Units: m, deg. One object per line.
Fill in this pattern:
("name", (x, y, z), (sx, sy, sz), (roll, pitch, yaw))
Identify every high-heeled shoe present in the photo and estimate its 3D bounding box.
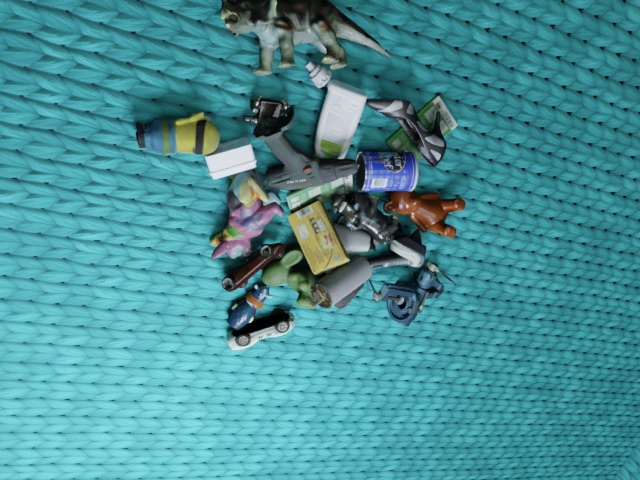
("high-heeled shoe", (0.214, -0.269, 1.349), (0.249, 0.086, 0.145), (6, 97, -23))

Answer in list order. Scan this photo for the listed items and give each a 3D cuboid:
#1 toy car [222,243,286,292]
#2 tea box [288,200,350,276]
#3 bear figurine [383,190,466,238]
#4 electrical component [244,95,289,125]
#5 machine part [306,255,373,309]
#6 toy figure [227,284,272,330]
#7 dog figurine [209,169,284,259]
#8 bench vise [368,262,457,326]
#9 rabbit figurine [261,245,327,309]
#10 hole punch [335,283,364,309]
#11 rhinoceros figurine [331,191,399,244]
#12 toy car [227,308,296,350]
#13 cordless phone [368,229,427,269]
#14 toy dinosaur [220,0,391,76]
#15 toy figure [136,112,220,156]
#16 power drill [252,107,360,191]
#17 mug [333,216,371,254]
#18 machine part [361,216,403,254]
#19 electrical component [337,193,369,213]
("toy car", (-0.176, 0.066, 1.407), (0.202, 0.053, 0.089), (-40, 166, 15))
("tea box", (-0.003, -0.004, 1.387), (0.098, 0.068, 0.169), (-25, 79, 8))
("bear figurine", (0.281, -0.094, 1.471), (0.195, 0.132, 0.120), (25, 84, -34))
("electrical component", (-0.121, -0.301, 1.260), (0.102, 0.045, 0.078), (9, 112, -23))
("machine part", (0.058, 0.107, 1.408), (0.243, 0.079, 0.079), (-33, 130, -39))
("toy figure", (-0.196, 0.179, 1.490), (0.154, 0.058, 0.064), (-48, 128, 4))
("dog figurine", (-0.206, -0.053, 1.332), (0.219, 0.109, 0.191), (-39, 124, 7))
("bench vise", (0.257, 0.157, 1.594), (0.240, 0.129, 0.223), (11, 125, -39))
("rabbit figurine", (-0.071, 0.095, 1.450), (0.170, 0.121, 0.159), (16, 101, 1))
("hole punch", (0.058, 0.119, 1.539), (0.116, 0.092, 0.142), (41, 104, 1))
("rhinoceros figurine", (0.116, -0.063, 1.415), (0.190, 0.073, 0.112), (35, 83, -16))
("toy car", (-0.167, 0.253, 1.529), (0.202, 0.074, 0.056), (-18, 118, -10))
("cordless phone", (0.200, 0.041, 1.518), (0.184, 0.089, 0.146), (-12, 164, 0))
("toy dinosaur", (-0.039, -0.465, 1.160), (0.405, 0.131, 0.192), (-14, 102, -26))
("toy figure", (-0.317, -0.230, 1.205), (0.180, 0.082, 0.089), (-9, 90, -18))
("power drill", (-0.046, -0.208, 1.267), (0.232, 0.086, 0.207), (-14, 140, 24))
("mug", (0.083, -0.008, 1.465), (0.107, 0.109, 0.080), (11, 158, -5))
("machine part", (0.165, -0.018, 1.521), (0.139, 0.039, 0.084), (-25, 118, -3))
("electrical component", (0.088, -0.098, 1.458), (0.094, 0.021, 0.063), (-8, 119, -15))
